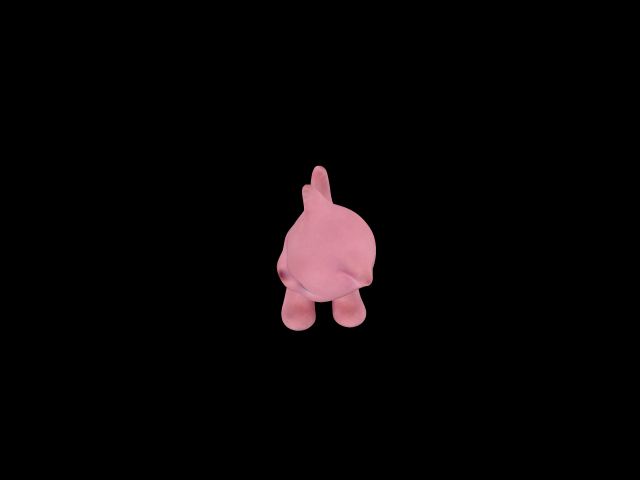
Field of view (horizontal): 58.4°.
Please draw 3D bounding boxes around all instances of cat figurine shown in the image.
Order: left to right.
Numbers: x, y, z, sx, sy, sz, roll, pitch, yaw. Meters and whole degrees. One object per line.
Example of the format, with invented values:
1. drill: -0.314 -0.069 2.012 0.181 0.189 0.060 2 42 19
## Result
1. cat figurine: 0.004 0.001 0.400 0.067 0.118 0.127 -2 43 -2
